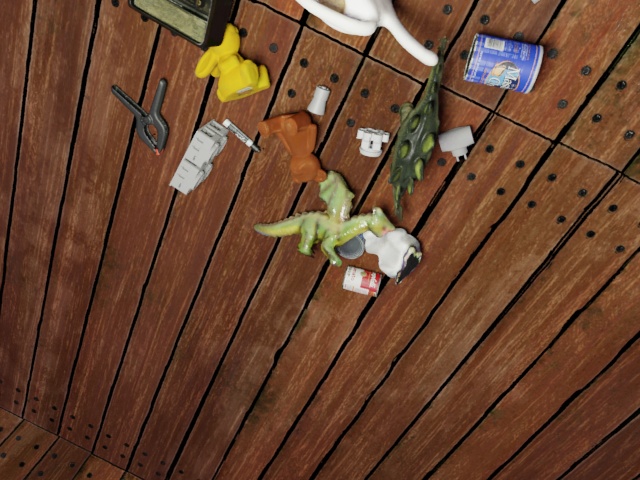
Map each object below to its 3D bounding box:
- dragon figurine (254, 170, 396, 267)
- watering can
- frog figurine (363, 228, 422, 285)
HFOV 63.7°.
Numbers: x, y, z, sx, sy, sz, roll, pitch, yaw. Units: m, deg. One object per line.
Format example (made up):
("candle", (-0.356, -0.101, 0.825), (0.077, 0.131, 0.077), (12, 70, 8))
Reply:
("dragon figurine", (0.004, -0.070, 1.390), (0.412, 0.122, 0.241), (21, 99, 25))
("watering can", (0.102, -0.483, 1.075), (0.347, 0.229, 0.101), (26, 140, -1))
("frog figurine", (0.190, 0.025, 1.402), (0.161, 0.124, 0.134), (38, 138, 35))
